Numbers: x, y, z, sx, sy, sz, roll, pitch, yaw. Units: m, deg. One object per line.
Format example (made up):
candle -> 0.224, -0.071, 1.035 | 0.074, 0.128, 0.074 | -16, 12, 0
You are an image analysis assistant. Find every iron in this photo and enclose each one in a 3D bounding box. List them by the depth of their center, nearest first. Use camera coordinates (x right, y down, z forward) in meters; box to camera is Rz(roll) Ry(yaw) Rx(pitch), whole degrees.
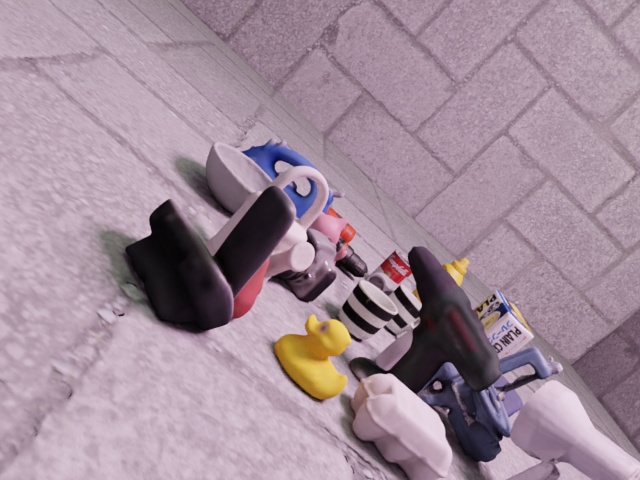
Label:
iron -> -0.073, -0.124, 1.171 | 0.258, 0.141, 0.119 | 47, 14, 11

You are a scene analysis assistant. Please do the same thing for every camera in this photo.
camera -> -0.047, 0.013, 0.936 | 0.137, 0.100, 0.143 | 24, 25, -55

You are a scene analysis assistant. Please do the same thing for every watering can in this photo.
watering can -> -0.061, -0.016, 0.787 | 0.172, 0.194, 0.101 | 51, 15, 25

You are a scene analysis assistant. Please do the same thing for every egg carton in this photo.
egg carton -> 0.109, 0.250, 0.764 | 0.150, 0.069, 0.107 | 41, 14, -13

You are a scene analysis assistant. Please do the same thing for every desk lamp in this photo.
desk lamp -> 0.352, 0.351, 0.863 | 0.118, 0.213, 0.202 | 30, 20, -46

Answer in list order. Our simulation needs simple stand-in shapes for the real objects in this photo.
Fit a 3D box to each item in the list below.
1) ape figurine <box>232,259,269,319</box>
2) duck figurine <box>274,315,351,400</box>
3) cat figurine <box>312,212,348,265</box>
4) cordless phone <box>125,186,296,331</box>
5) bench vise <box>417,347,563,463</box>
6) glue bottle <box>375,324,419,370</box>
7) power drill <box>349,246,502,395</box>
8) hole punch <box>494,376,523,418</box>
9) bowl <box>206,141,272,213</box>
ape figurine -> -0.097, 0.047, 0.715 | 0.078, 0.092, 0.076 | 35, 17, -35
duck figurine -> 0.004, 0.144, 0.736 | 0.104, 0.086, 0.078 | 47, 14, 11
cat figurine -> 0.010, 0.004, 1.089 | 0.067, 0.117, 0.127 | 32, 18, -41
cordless phone -> -0.112, -0.006, 0.633 | 0.147, 0.185, 0.094 | 51, 15, 24
bench vise -> 0.279, 0.238, 0.968 | 0.207, 0.219, 0.122 | 45, 14, 2
glue bottle -> 0.176, 0.168, 0.974 | 0.078, 0.173, 0.037 | 30, 19, -45
power drill -> 0.150, 0.154, 0.870 | 0.229, 0.208, 0.076 | 50, 15, 22
hole punch -> 0.352, 0.329, 1.181 | 0.108, 0.091, 0.101 | 52, 16, 28
bowl -> -0.145, -0.093, 1.018 | 0.168, 0.074, 0.167 | 41, 14, -13
